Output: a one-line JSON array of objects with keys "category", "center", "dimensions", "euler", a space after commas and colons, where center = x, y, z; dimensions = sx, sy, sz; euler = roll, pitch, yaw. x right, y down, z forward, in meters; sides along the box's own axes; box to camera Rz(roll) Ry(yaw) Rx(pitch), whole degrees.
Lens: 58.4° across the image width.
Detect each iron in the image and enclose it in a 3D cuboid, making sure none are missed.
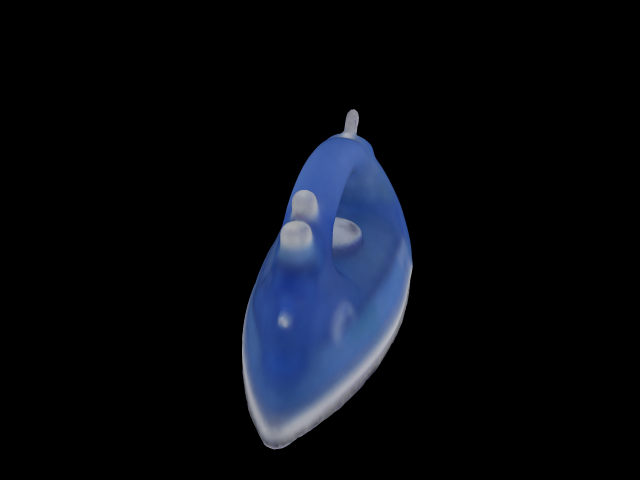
[{"category": "iron", "center": [0.004, 0.001, 0.400], "dimensions": [0.118, 0.141, 0.258], "euler": [5, 24, 11]}]
